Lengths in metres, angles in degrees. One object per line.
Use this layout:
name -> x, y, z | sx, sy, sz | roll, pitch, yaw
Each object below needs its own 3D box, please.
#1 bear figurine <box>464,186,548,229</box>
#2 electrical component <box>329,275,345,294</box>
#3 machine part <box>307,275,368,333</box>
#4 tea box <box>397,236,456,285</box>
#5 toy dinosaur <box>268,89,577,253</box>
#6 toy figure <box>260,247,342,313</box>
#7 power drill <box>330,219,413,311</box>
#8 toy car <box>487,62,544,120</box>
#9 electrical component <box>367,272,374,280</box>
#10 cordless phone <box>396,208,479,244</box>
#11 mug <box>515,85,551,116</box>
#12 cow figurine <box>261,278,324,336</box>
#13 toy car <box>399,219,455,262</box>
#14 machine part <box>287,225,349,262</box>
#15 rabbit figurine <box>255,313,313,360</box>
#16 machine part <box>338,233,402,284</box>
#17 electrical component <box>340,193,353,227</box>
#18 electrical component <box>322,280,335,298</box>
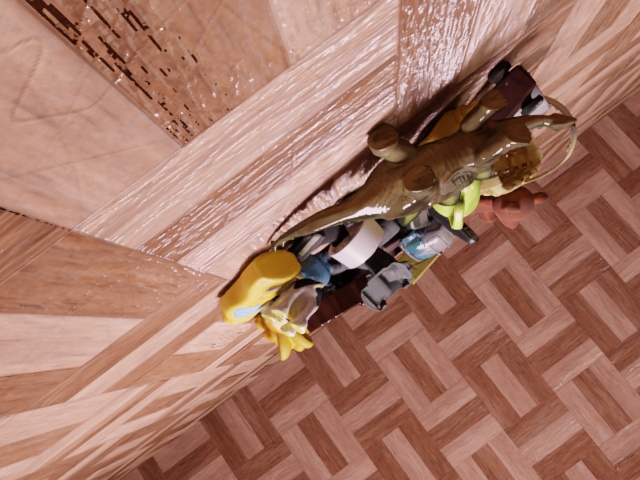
bear figurine -> 0.383, -0.066, 1.155 | 0.120, 0.196, 0.131 | -21, 118, -21
electrical component -> 0.045, 0.120, 1.365 | 0.134, 0.115, 0.058 | -20, 162, -49
machine part -> 0.039, 0.146, 1.206 | 0.179, 0.056, 0.179 | -29, 172, -4
tea box -> 0.261, 0.023, 1.314 | 0.169, 0.068, 0.098 | -48, 169, -6
toy dinosaur -> 0.130, -0.083, 0.766 | 0.472, 0.105, 0.198 | -18, 161, 3
toy figure -> -0.046, 0.084, 1.052 | 0.180, 0.082, 0.089 | -35, 167, -22
power drill -> 0.085, 0.055, 1.094 | 0.232, 0.086, 0.207 | -41, -152, 4
toy car -> 0.282, -0.202, 0.872 | 0.053, 0.089, 0.202 | -30, 165, -28
electrical component -> 0.151, 0.072, 1.302 | 0.094, 0.021, 0.063 | -44, 166, 31
cordless phone -> 0.226, -0.044, 1.072 | 0.088, 0.184, 0.146 | -57, 160, 23
mug -> 0.324, -0.230, 0.920 | 0.107, 0.081, 0.109 | -36, 158, 27
cow figurine -> -0.048, 0.112, 0.934 | 0.098, 0.068, 0.167 | -54, -174, -21
toy car -> 0.253, -0.028, 1.185 | 0.109, 0.103, 0.161 | 38, 74, -39
machine part -> -0.002, -0.003, 0.949 | 0.139, 0.039, 0.084 | -19, 151, -52
rabbit figurine -> -0.091, 0.197, 1.250 | 0.122, 0.162, 0.173 | -24, 149, -4
machine part -> 0.134, 0.013, 1.287 | 0.201, 0.087, 0.201 | -28, 164, -35
electrical component -> 0.062, -0.053, 0.915 | 0.102, 0.045, 0.078 | -26, 163, -42
electrical component -> -0.031, 0.114, 1.224 | 0.119, 0.075, 0.047 | -36, 169, -23
